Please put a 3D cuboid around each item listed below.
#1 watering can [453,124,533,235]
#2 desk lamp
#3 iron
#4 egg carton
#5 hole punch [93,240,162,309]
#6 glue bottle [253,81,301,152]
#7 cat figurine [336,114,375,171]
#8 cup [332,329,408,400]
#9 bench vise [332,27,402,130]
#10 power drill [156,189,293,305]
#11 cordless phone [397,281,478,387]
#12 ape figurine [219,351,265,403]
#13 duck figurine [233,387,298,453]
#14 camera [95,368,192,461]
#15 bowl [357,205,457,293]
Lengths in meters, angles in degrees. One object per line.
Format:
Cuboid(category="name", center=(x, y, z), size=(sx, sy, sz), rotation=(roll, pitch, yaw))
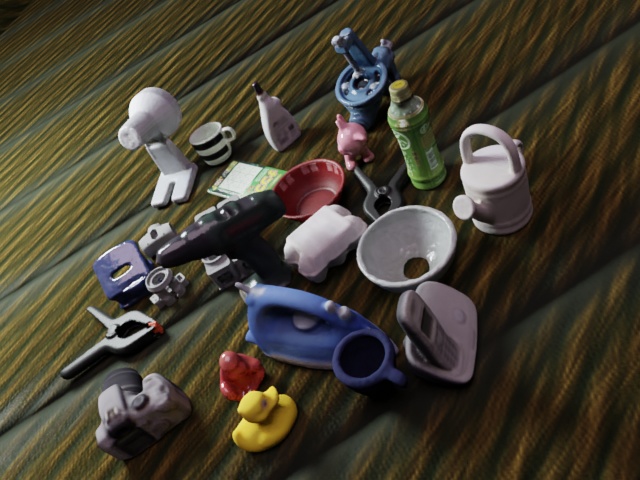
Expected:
Cuboid(category="watering can", center=(0.273, -0.098, 0.906), size=(0.100, 0.195, 0.173), rotation=(-1, 52, 27))
Cuboid(category="desk lamp", center=(-0.378, -0.222, 1.343), size=(0.117, 0.214, 0.203), rotation=(-12, 47, 18))
Cuboid(category="iron", center=(-0.012, 0.121, 0.898), size=(0.257, 0.142, 0.119), rotation=(5, 54, 31))
Cuboid(category="egg carton", center=(0.010, 0.004, 1.043), size=(0.150, 0.070, 0.107), rotation=(-42, 45, -11))
Cuboid(category="hole punch", center=(-0.398, 0.069, 1.182), size=(0.108, 0.091, 0.100), rotation=(-34, 44, -3))
Cuboid(category="glue bottle", center=(-0.107, -0.284, 1.285), size=(0.078, 0.174, 0.037), rotation=(-42, 45, -11))
Cuboid(category="cat figurine", center=(0.062, -0.211, 1.171), size=(0.067, 0.118, 0.127), rotation=(-26, 44, 5))
Cuboid(category="cup", center=(0.085, 0.192, 0.818), size=(0.117, 0.095, 0.092), rotation=(22, 64, 39))
Cuboid(category="bench vise", center=(0.088, -0.377, 1.232), size=(0.121, 0.220, 0.207), rotation=(-6, 49, 23))
Cuboid(category="power drill", center=(-0.142, 0.024, 1.004), size=(0.230, 0.209, 0.075), rotation=(-39, 45, -9))
Cuboid(category="cordless phone", center=(0.156, 0.105, 0.793), size=(0.094, 0.186, 0.147), rotation=(-6, 49, 23))
Cuboid(category="ape figurine", center=(-0.132, 0.211, 0.916), size=(0.078, 0.092, 0.076), rotation=(-29, 44, 2))
Cuboid(category="duck figurine", center=(-0.093, 0.262, 0.855), size=(0.104, 0.086, 0.077), rotation=(-38, 45, -8))
Cuboid(category="camera", center=(-0.311, 0.266, 0.955), size=(0.143, 0.101, 0.136), rotation=(-35, 44, -4))
Cuboid(category="bowl", center=(0.149, 0.027, 0.945), size=(0.167, 0.075, 0.167), rotation=(-14, 46, 16))
